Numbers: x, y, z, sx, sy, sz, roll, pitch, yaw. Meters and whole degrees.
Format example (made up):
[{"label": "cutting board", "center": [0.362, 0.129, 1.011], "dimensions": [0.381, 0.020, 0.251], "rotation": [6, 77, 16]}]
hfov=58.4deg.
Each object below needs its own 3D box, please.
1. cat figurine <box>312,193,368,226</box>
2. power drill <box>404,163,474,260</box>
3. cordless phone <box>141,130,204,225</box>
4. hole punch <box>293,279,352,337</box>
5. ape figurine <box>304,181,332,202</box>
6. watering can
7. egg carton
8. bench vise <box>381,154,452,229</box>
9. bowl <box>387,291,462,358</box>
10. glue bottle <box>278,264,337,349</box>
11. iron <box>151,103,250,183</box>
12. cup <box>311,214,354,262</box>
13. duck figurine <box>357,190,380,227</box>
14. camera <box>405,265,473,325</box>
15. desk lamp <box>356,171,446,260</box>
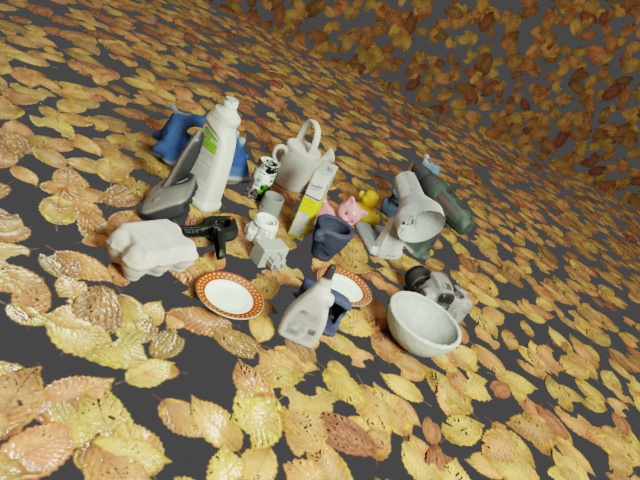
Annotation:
[{"label": "cat figurine", "center": [0.050, -0.070, 1.432], "dimensions": [0.127, 0.117, 0.067], "rotation": [32, 28, 8]}, {"label": "power drill", "center": [0.291, -0.065, 1.540], "dimensions": [0.229, 0.208, 0.076], "rotation": [42, 31, 25]}, {"label": "cordless phone", "center": [-0.287, -0.128, 1.158], "dimensions": [0.094, 0.185, 0.147], "rotation": [19, 29, -16]}, {"label": "hole punch", "center": [0.005, 0.115, 1.110], "dimensions": [0.109, 0.091, 0.101], "rotation": [26, 28, -4]}, {"label": "ape figurine", "center": [0.003, -0.139, 1.535], "dimensions": [0.076, 0.092, 0.078], "rotation": [24, 28, -7]}, {"label": "watering can", "center": [-0.043, -0.234, 1.543], "dimensions": [0.100, 0.194, 0.173], "rotation": [43, 31, 27]}, {"label": "egg carton", "center": [-0.300, 0.016, 1.029], "dimensions": [0.107, 0.069, 0.151], "rotation": [42, 31, 26]}, {"label": "bench vise", "center": [0.305, -0.123, 1.638], "dimensions": [0.207, 0.219, 0.121], "rotation": [26, 28, -3]}, {"label": "bowl", "center": [0.202, 0.186, 1.182], "dimensions": [0.168, 0.074, 0.167], "rotation": [21, 28, -12]}, {"label": "glue bottle", "center": [-0.010, 0.112, 1.013], "dimensions": [0.078, 0.173, 0.037], "rotation": [25, 28, -4]}, {"label": "iron", "center": [-0.271, -0.236, 1.401], "dimensions": [0.259, 0.141, 0.118], "rotation": [14, 31, -24]}, {"label": "cup", "center": [0.012, 0.005, 1.297], "dimensions": [0.091, 0.095, 0.118], "rotation": [39, 30, 20]}, {"label": "duck figurine", "center": [0.134, -0.093, 1.579], "dimensions": [0.078, 0.086, 0.104], "rotation": [-3, 40, -44]}, {"label": "camera", "center": [0.266, 0.117, 1.326], "dimensions": [0.143, 0.100, 0.136], "rotation": [12, 32, -27]}, {"label": "desk lamp", "center": [0.200, -0.052, 1.433], "dimensions": [0.118, 0.213, 0.202], "rotation": [10, 32, -29]}]
